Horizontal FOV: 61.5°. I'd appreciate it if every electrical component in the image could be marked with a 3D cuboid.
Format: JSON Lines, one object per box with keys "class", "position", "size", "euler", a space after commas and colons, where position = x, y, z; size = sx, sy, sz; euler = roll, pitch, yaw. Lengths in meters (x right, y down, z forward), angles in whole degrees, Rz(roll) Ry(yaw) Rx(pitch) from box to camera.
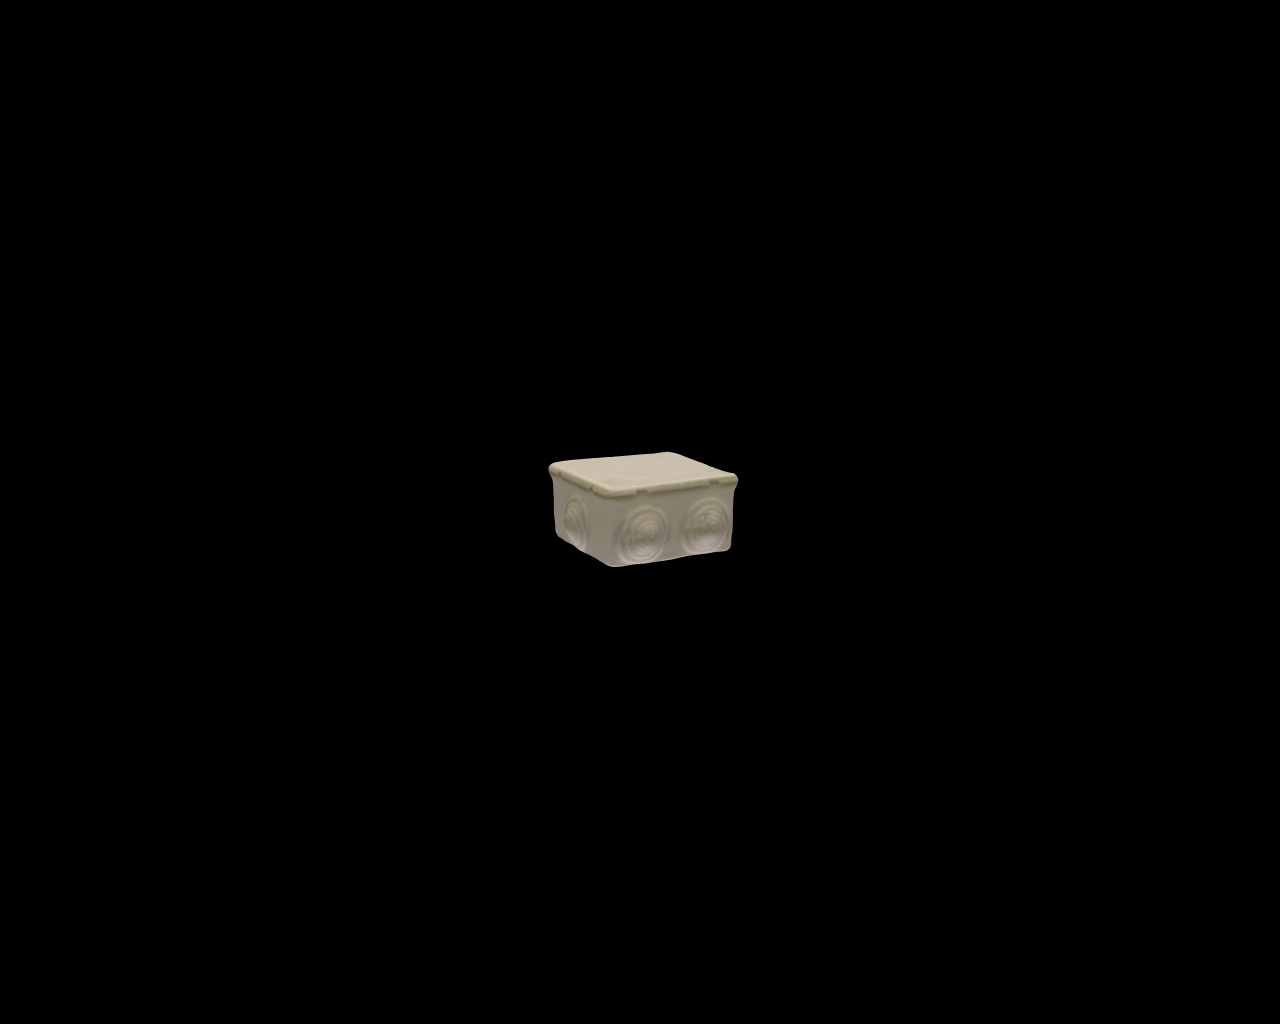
{"class": "electrical component", "position": [0.001, -0.003, 0.650], "size": [0.100, 0.048, 0.100], "euler": [-7, 16, -26]}
